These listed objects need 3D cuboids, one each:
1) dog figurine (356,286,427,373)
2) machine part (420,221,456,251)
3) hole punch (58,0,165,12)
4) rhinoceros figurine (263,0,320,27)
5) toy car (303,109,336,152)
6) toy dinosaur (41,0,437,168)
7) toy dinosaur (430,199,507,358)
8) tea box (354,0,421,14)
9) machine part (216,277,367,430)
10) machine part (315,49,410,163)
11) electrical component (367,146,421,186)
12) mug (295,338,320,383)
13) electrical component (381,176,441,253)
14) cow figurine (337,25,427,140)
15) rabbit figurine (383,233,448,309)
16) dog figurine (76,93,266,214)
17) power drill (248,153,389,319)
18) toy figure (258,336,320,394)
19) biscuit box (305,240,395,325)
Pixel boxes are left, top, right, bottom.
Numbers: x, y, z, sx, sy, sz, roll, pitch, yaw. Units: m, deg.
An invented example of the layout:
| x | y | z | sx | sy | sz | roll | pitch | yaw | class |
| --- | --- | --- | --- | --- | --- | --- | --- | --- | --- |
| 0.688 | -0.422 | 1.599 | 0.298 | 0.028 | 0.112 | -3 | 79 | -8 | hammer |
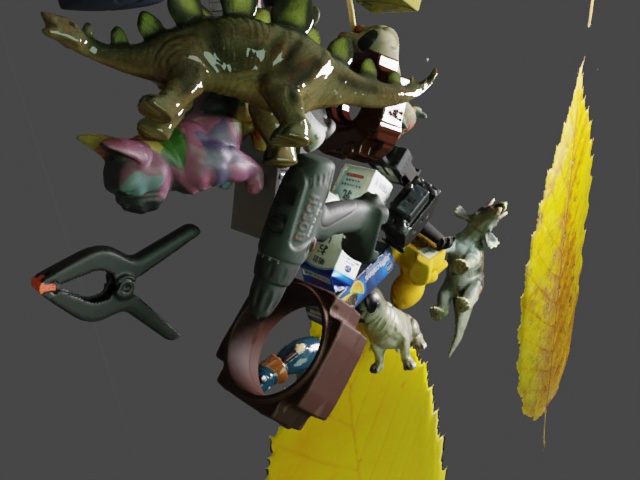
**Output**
| x | y | z | sx | sy | sz | roll | pitch | yaw | class |
| --- | --- | --- | --- | --- | --- | --- | --- | --- | --- |
| 0.136 | 0.154 | 1.111 | 0.172 | 0.121 | 0.190 | -61 | 133 | -67 | dog figurine |
| 0.210 | -0.030 | 1.090 | 0.084 | 0.139 | 0.039 | -13 | 138 | -47 | machine part |
| -0.205 | -0.280 | 0.551 | 0.142 | 0.116 | 0.092 | -22 | 127 | -42 | hole punch |
| -0.046 | -0.356 | 0.698 | 0.073 | 0.112 | 0.190 | -6 | 103 | -9 | rhinoceros figurine |
| -0.023 | -0.197 | 0.755 | 0.073 | 0.056 | 0.202 | 45 | 24 | -32 | toy car |
| -0.051 | -0.190 | 0.606 | 0.471 | 0.105 | 0.198 | 7 | 79 | -30 | toy dinosaur |
| 0.357 | 0.078 | 1.313 | 0.192 | 0.131 | 0.404 | -26 | 128 | -40 | toy dinosaur |
| 0.123 | -0.460 | 0.863 | 0.068 | 0.098 | 0.169 | 6 | 101 | -48 | tea box |
| -0.048 | 0.162 | 0.813 | 0.087 | 0.201 | 0.201 | 42 | 72 | -46 | machine part |
| 0.052 | -0.205 | 0.823 | 0.056 | 0.180 | 0.179 | 5 | 100 | -46 | machine part |
| 0.129 | -0.149 | 1.002 | 0.119 | 0.075 | 0.048 | 44 | 71 | -44 | electrical component |
| 0.015 | 0.244 | 1.008 | 0.109 | 0.081 | 0.107 | 32 | 71 | -43 | mug |
| 0.166 | -0.049 | 0.994 | 0.115 | 0.058 | 0.134 | -52 | 163 | -11 | electrical component |
| 0.105 | -0.254 | 0.894 | 0.085 | 0.127 | 0.194 | -29 | 122 | -35 | cow figurine |
| 0.195 | 0.065 | 1.145 | 0.162 | 0.122 | 0.173 | -32 | 141 | -49 | rabbit figurine |
| -0.169 | -0.124 | 0.651 | 0.219 | 0.109 | 0.191 | 3 | 102 | -46 | dog figurine |
| -0.002 | -0.002 | 0.770 | 0.207 | 0.086 | 0.231 | 3 | 106 | -42 | power drill |
| -0.064 | 0.217 | 0.928 | 0.154 | 0.058 | 0.064 | -23 | 114 | -37 | toy figure |
| 0.059 | 0.078 | 1.010 | 0.203 | 0.063 | 0.059 | -41 | 132 | -31 | biscuit box |
